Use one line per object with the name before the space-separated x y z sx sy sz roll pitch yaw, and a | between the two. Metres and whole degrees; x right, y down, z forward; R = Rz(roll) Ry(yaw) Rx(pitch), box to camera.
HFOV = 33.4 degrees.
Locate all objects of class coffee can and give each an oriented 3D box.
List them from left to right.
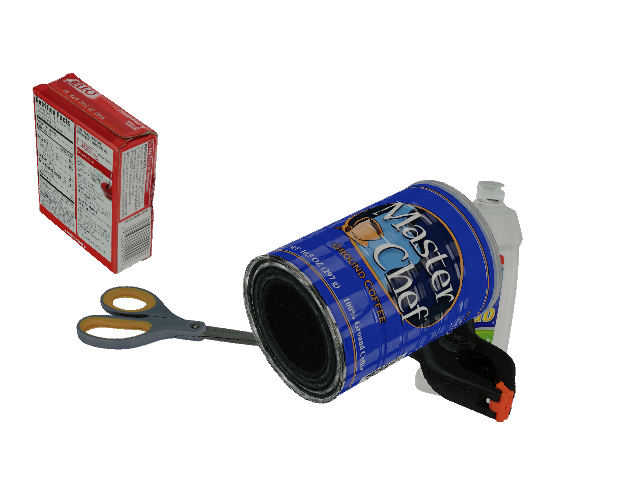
coffee can | 0.035 0.031 0.705 0.140 0.103 0.103 -25 14 -31

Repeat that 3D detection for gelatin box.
gelatin box | -0.125 -0.037 0.593 0.073 0.089 0.030 35 45 29

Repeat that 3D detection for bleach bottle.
bleach bottle | 0.173 0.056 1.226 0.103 0.251 0.068 9 15 16

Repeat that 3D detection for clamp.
clamp | 0.121 0.094 0.929 0.120 0.039 0.172 -19 39 -29

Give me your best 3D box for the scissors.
scissors | -0.126 0.074 1.007 0.201 0.016 0.096 -1 33 -8
